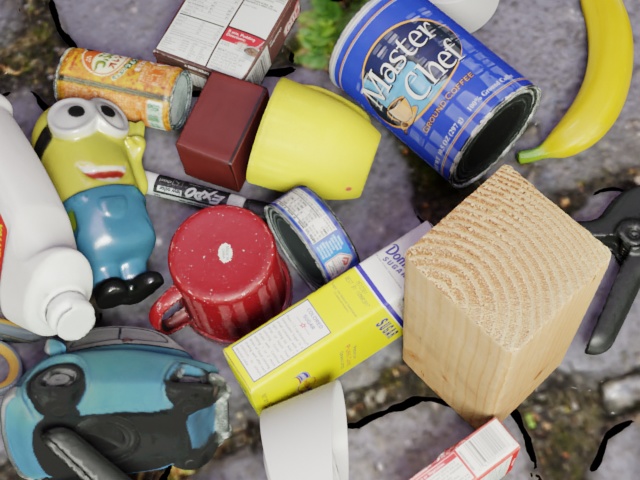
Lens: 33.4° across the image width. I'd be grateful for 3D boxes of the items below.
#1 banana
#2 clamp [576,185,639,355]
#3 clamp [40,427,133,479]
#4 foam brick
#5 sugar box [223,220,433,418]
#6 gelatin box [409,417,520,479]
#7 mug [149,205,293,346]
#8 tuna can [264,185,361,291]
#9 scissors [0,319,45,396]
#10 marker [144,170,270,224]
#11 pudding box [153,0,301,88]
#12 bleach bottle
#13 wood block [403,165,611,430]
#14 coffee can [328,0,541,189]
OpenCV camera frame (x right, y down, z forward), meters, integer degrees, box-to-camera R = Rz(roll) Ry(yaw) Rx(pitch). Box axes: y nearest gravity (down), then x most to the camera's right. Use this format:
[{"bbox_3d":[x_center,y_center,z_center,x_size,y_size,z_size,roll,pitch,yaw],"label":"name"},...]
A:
[{"bbox_3d":[0.227,-0.143,0.892,0.070,0.037,0.197,19,69,11],"label":"banana"},{"bbox_3d":[0.239,0.014,0.821,0.171,0.039,0.120,-22,68,-6],"label":"clamp"},{"bbox_3d":[-0.101,0.226,0.710,0.209,0.036,0.164,17,68,-17],"label":"clamp"},{"bbox_3d":[-0.078,-0.089,0.883,0.051,0.053,0.078,18,67,11],"label":"foam brick"},{"bbox_3d":[0.018,0.063,0.786,0.176,0.093,0.048,-30,68,-9],"label":"sugar box"},{"bbox_3d":[0.094,0.167,0.744,0.089,0.073,0.030,-34,67,-10],"label":"gelatin box"},{"bbox_3d":[-0.080,0.031,0.813,0.117,0.081,0.093,-32,68,-10],"label":"mug"},{"bbox_3d":[-0.005,0.001,0.819,0.033,0.086,0.086,-34,68,-13],"label":"tuna can"},{"bbox_3d":[-0.310,0.075,0.847,0.202,0.016,0.096,0,66,5],"label":"scissors"},{"bbox_3d":[-0.092,-0.035,0.878,0.121,0.020,0.020,15,68,11],"label":"marker"},{"bbox_3d":[-0.080,-0.184,0.933,0.090,0.039,0.113,22,67,14],"label":"pudding box"},{"bbox_3d":[-0.228,-0.017,0.796,0.251,0.067,0.103,44,119,41],"label":"bleach bottle"},{"bbox_3d":[0.118,0.050,0.722,0.090,0.206,0.090,-41,70,-14],"label":"wood block"},{"bbox_3d":[0.091,-0.124,0.858,0.102,0.103,0.140,-41,70,-14],"label":"coffee can"}]
